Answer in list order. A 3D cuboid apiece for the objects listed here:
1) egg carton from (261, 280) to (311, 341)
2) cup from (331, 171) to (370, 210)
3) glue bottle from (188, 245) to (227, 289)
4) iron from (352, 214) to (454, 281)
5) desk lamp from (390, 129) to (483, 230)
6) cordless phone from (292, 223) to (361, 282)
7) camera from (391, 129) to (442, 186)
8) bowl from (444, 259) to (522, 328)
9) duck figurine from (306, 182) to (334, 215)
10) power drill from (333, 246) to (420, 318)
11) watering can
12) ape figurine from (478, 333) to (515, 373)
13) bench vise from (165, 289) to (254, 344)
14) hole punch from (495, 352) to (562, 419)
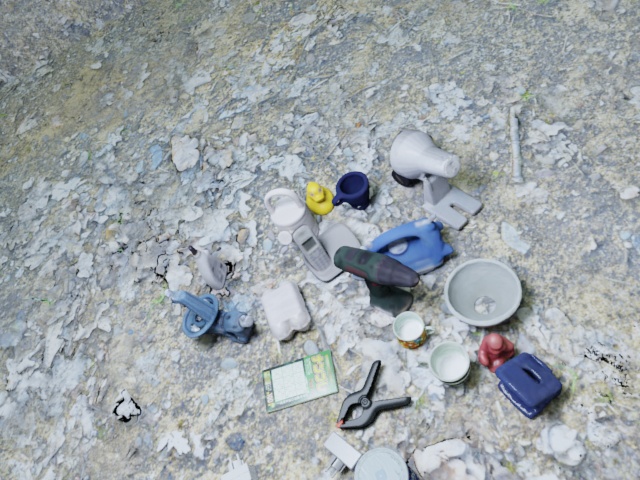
[{"bbox_3d":[-0.087,0.176,1.435,0.107,0.070,0.150,-28,52,2],"label":"egg carton"},{"bbox_3d":[0.088,-0.116,1.546,0.118,0.095,0.091,-41,52,-8],"label":"cup"},{"bbox_3d":[-0.305,0.062,1.535,0.037,0.174,0.078,-4,56,20],"label":"glue bottle"},{"bbox_3d":[0.182,0.017,1.387,0.258,0.142,0.118,-21,52,8],"label":"iron"},{"bbox_3d":[0.287,-0.160,1.419,0.118,0.214,0.202,-45,53,-11],"label":"desk lamp"},{"bbox_3d":[0.013,0.005,1.436,0.148,0.185,0.093,-42,52,-8],"label":"cordless phone"},{"bbox_3d":[0.242,-0.224,1.553,0.142,0.101,0.137,32,73,35],"label":"camera"},{"bbox_3d":[0.365,0.129,1.280,0.167,0.075,0.167,-11,54,15],"label":"bowl"},{"bbox_3d":[-0.010,-0.130,1.602,0.077,0.086,0.104,-30,52,1],"label":"duck figurine"},{"bbox_3d":[0.144,0.094,1.308,0.228,0.209,0.076,22,68,32],"label":"power drill"},{"bbox_3d":[-0.078,-0.064,1.515,0.101,0.195,0.172,-27,52,4],"label":"watering can"},{"bbox_3d":[0.367,0.226,1.201,0.077,0.092,0.076,-12,54,14],"label":"ape figurine"},{"bbox_3d":[-0.271,0.172,1.416,0.207,0.220,0.121,-14,54,13],"label":"bench vise"},{"bbox_3d":[0.416,0.281,1.145,0.101,0.091,0.108,-39,52,-7],"label":"hole punch"}]
